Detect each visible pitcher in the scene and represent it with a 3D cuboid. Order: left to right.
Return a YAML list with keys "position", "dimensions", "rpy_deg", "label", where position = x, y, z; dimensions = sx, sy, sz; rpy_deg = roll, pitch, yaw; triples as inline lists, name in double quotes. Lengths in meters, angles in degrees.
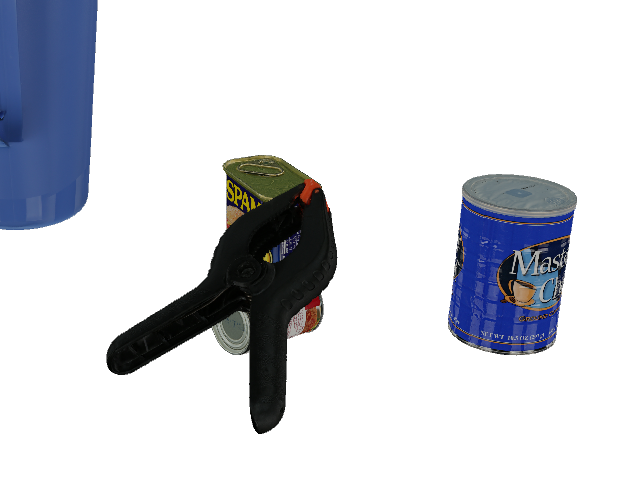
- position: [-0.231, -0.130, 0.792]
  dimensions: [0.145, 0.243, 0.148]
  rpy_deg: [26, 33, 35]
  label: "pitcher"

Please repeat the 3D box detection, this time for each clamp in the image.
- position: [-0.035, 0.037, 0.641]
  dimensions: [0.120, 0.171, 0.039]
  rpy_deg: [29, -24, 27]
  label: "clamp"

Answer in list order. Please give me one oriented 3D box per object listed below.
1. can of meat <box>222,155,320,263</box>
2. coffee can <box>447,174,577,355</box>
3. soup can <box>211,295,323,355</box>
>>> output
- position: [-0.043, -0.017, 0.921]
  dimensions: [0.057, 0.084, 0.102]
  rpy_deg: [-12, 28, -28]
  label: "can of meat"
- position: [0.175, 0.020, 0.986]
  dimensions: [0.103, 0.140, 0.103]
  rpy_deg: [3, 21, -1]
  label: "coffee can"
- position: [-0.056, 0.075, 1.114]
  dimensions: [0.102, 0.068, 0.069]
  rpy_deg: [-15, 10, -43]
  label: "soup can"
